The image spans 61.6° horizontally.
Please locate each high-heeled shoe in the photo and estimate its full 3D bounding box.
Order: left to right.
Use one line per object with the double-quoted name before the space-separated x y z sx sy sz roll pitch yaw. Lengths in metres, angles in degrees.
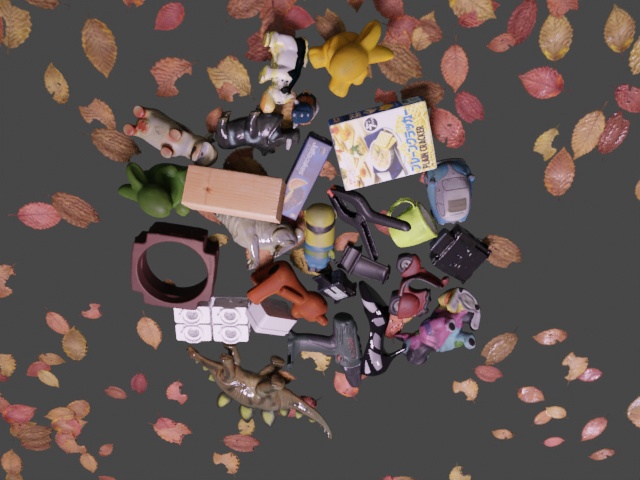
"high-heeled shoe" 0.121 0.235 1.406 0.145 0.086 0.248 -29 94 17

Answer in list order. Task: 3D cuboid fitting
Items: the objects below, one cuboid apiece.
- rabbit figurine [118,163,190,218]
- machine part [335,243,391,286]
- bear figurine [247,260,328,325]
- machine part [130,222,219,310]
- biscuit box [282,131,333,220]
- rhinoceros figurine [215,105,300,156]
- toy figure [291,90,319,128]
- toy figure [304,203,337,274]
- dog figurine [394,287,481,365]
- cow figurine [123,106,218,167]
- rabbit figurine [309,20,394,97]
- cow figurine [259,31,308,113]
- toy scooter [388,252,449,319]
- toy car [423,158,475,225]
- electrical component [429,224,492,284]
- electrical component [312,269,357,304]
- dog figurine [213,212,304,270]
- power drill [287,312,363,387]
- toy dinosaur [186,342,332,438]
"rabbit figurine" -0.359 -0.115 1.196 0.159 0.170 0.121 24 112 -12
"machine part" 0.115 0.064 1.358 0.139 0.039 0.084 26 107 -10
"bear figurine" -0.072 0.145 1.352 0.132 0.120 0.195 -31 117 16
"machine part" -0.355 0.063 1.324 0.201 0.087 0.201 9 113 -5
"biscuit box" -0.040 -0.149 1.245 0.063 0.059 0.202 23 112 -11
"rhinoceros figurine" -0.140 -0.239 1.196 0.190 0.073 0.112 -2 113 1
"toy figure" -0.033 -0.278 1.135 0.058 0.154 0.064 -20 112 11
"toy figure" 0.001 -0.003 1.297 0.082 0.089 0.180 2 112 -9
"dog figurine" 0.299 0.231 1.408 0.108 0.191 0.219 36 144 -19
"cow figurine" -0.315 -0.221 1.187 0.195 0.127 0.085 30 107 3
"rabbit figurine" 0.066 -0.361 1.090 0.162 0.173 0.121 -23 109 14
"cow figurine" -0.078 -0.349 1.138 0.098 0.068 0.167 4 102 -22
"toy scooter" 0.251 0.125 1.361 0.135 0.075 0.183 11 111 8
"toy car" 0.305 -0.102 1.250 0.109 0.103 0.161 -7 113 3
"electrical component" 0.339 0.030 1.335 0.134 0.058 0.115 31 108 -15
"electrical component" 0.030 0.108 1.345 0.075 0.048 0.119 -29 128 34
"dog figurine" -0.150 -0.048 1.274 0.172 0.121 0.190 -27 99 -15
"power drill" 0.012 0.306 1.445 0.207 0.086 0.231 1 114 3
"toy dinosaur" -0.160 0.411 1.475 0.472 0.105 0.198 25 122 1
